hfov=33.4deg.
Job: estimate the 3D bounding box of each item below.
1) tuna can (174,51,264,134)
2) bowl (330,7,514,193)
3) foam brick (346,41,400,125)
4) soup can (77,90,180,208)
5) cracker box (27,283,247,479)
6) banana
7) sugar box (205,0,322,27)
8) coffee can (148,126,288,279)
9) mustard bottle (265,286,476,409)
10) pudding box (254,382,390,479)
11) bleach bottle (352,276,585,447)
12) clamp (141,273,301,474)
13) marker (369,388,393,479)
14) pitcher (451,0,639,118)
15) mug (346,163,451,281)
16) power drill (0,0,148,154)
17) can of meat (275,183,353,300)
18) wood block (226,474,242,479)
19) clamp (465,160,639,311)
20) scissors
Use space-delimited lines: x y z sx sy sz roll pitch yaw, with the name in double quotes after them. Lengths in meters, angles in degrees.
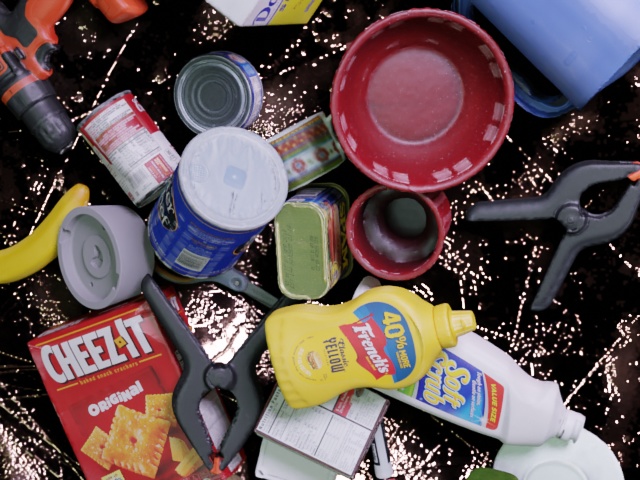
-0.102 -0.145 1.065 0.086 0.033 0.086 4 105 16 "tuna can"
0.088 -0.125 0.950 0.162 0.055 0.162 0 105 -2 "bowl"
0.055 -0.150 1.006 0.053 0.051 0.078 4 106 17 "foam brick"
-0.190 -0.092 1.088 0.069 0.068 0.102 -37 92 22 "soup can"
-0.199 0.176 1.159 0.164 0.072 0.214 -20 97 20 "cracker box"
-0.324 0.004 1.171 0.198 0.037 0.069 -22 98 21 "banana"
-0.029 -0.237 0.942 0.048 0.176 0.093 38 111 5 "sugar box"
-0.101 -0.033 1.023 0.103 0.102 0.140 46 150 1 "coffee can"
0.050 0.094 0.996 0.192 0.058 0.096 -13 96 15 "mustard bottle"
0.002 0.177 1.072 0.113 0.039 0.090 25 78 9 "pudding box"
0.140 0.130 1.049 0.251 0.068 0.103 23 109 8 "bleach bottle"
-0.112 0.131 1.089 0.164 0.036 0.210 9 94 -4 "clamp"
0.057 0.190 1.112 0.020 0.020 0.121 -7 102 18 "marker"
0.177 -0.229 0.915 0.243 0.145 0.149 43 88 6 "pitcher"
0.084 -0.027 1.013 0.093 0.081 0.117 28 111 8 "mug"
-0.266 -0.205 1.087 0.188 0.057 0.184 -36 92 22 "power drill"
-0.007 0.001 1.047 0.057 0.083 0.102 1 104 17 "can of meat"
-0.132 0.369 1.179 0.090 0.090 0.206 34 111 5 "wood block"
0.224 -0.026 0.994 0.120 0.039 0.172 44 108 -4 "clamp"
-0.089 0.024 1.115 0.202 0.016 0.096 15 108 13 "scissors"
